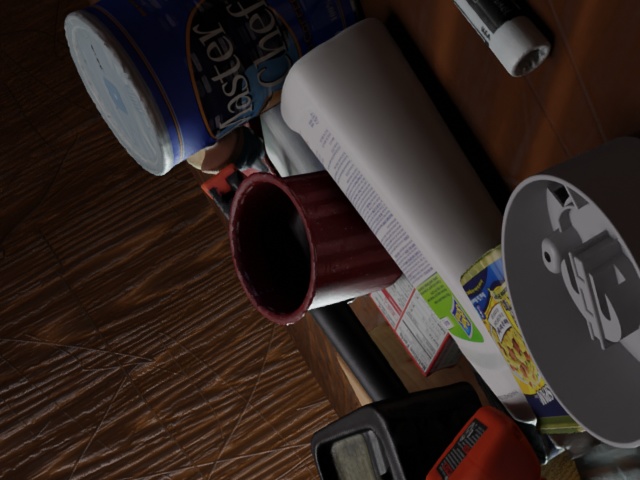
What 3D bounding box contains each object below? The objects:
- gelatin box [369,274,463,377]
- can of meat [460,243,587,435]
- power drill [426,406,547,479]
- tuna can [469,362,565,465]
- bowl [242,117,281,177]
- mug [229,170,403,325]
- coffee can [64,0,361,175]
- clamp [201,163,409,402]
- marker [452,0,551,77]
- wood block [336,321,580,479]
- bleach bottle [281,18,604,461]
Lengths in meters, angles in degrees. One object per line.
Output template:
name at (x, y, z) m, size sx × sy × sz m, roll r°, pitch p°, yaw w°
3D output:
gelatin box at (0.072, 0.031, 0.674) m, size 0.073 × 0.030 × 0.089 m, roll 55°, pitch 143°, yaw 31°
can of meat at (0.109, 0.036, 0.475) m, size 0.084 × 0.057 × 0.102 m, roll 61°, pitch 172°, yaw 8°
power drill at (0.143, 0.163, 0.517) m, size 0.187 × 0.057 × 0.184 m, roll 40°, pitch 175°, yaw 2°
tuna can at (0.127, 0.091, 0.652) m, size 0.086 × 0.033 × 0.086 m, roll 58°, pitch 172°, yaw 12°
bowl at (-0.070, -0.108, 0.884) m, size 0.162 × 0.055 × 0.162 m, roll -16°, pitch -90°, yaw -79°
mug at (-0.004, 0.001, 0.668) m, size 0.117 × 0.081 × 0.093 m, roll -22°, pitch 82°, yaw 55°
coffee can at (-0.061, -0.116, 0.622) m, size 0.103 × 0.140 × 0.103 m, roll 48°, pitch 160°, yaw 24°
clamp at (-0.008, 0.029, 0.777) m, size 0.209 × 0.036 × 0.165 m, roll 47°, pitch -170°, yaw -36°
marker at (0.050, -0.115, 0.428) m, size 0.121 × 0.020 × 0.020 m, roll 57°, pitch 172°, yaw 22°
wood block at (0.103, 0.146, 0.802) m, size 0.206 × 0.090 × 0.091 m, roll 49°, pitch 168°, yaw 55°
bleach bottle at (0.072, 0.005, 0.581) m, size 0.251 × 0.068 × 0.102 m, roll 57°, pitch 173°, yaw 6°
